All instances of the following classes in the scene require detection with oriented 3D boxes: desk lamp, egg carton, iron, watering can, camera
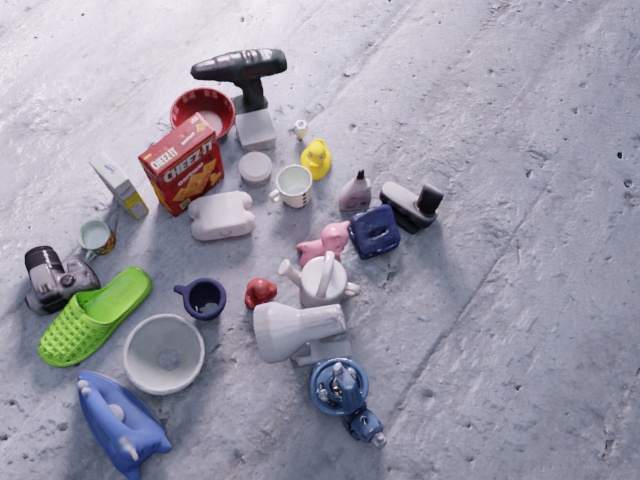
[{"bbox_3d":[-0.031,0.188,1.176,0.203,0.213,0.118,-8,70,-7],"label":"desk lamp"},{"bbox_3d":[-0.227,-0.054,1.332,0.150,0.069,0.107,-11,70,-9],"label":"egg carton"},{"bbox_3d":[-0.414,0.344,1.124,0.119,0.141,0.258,-42,77,-17],"label":"iron"},{"bbox_3d":[0.000,0.087,1.228,0.173,0.194,0.101,-6,69,-6],"label":"watering can"},{"bbox_3d":[-0.574,0.072,1.239,0.143,0.101,0.136,-26,73,-13],"label":"camera"}]

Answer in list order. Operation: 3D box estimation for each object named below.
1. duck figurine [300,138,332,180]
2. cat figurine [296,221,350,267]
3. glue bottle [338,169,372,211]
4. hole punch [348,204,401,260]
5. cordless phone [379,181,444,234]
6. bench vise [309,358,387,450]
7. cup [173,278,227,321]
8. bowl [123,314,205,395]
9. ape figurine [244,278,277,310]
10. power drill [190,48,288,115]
[{"bbox_3d":[-0.008,-0.209,1.400,0.077,0.086,0.104,10,68,0],"label":"duck figurine"},{"bbox_3d":[0.012,0.005,1.302,0.128,0.118,0.067,-16,71,-10],"label":"cat figurine"},{"bbox_3d":[0.087,-0.119,1.326,0.078,0.173,0.037,-4,69,-6],"label":"glue bottle"},{"bbox_3d":[0.130,-0.018,1.334,0.109,0.091,0.101,-20,72,-12],"label":"hole punch"},{"bbox_3d":[0.215,-0.104,1.323,0.147,0.185,0.094,30,70,8],"label":"cordless phone"},{"bbox_3d":[0.069,0.309,1.134,0.207,0.220,0.122,34,70,9],"label":"bench vise"},{"bbox_3d":[-0.258,0.134,1.243,0.117,0.095,0.092,19,69,3],"label":"cup"},{"bbox_3d":[-0.323,0.245,1.206,0.167,0.075,0.167,2,69,-4],"label":"bowl"},{"bbox_3d":[-0.131,0.113,1.262,0.078,0.092,0.076,-13,70,-9],"label":"ape figurine"},{"bbox_3d":[-0.190,-0.378,1.385,0.230,0.208,0.075,-22,72,-12],"label":"power drill"}]
